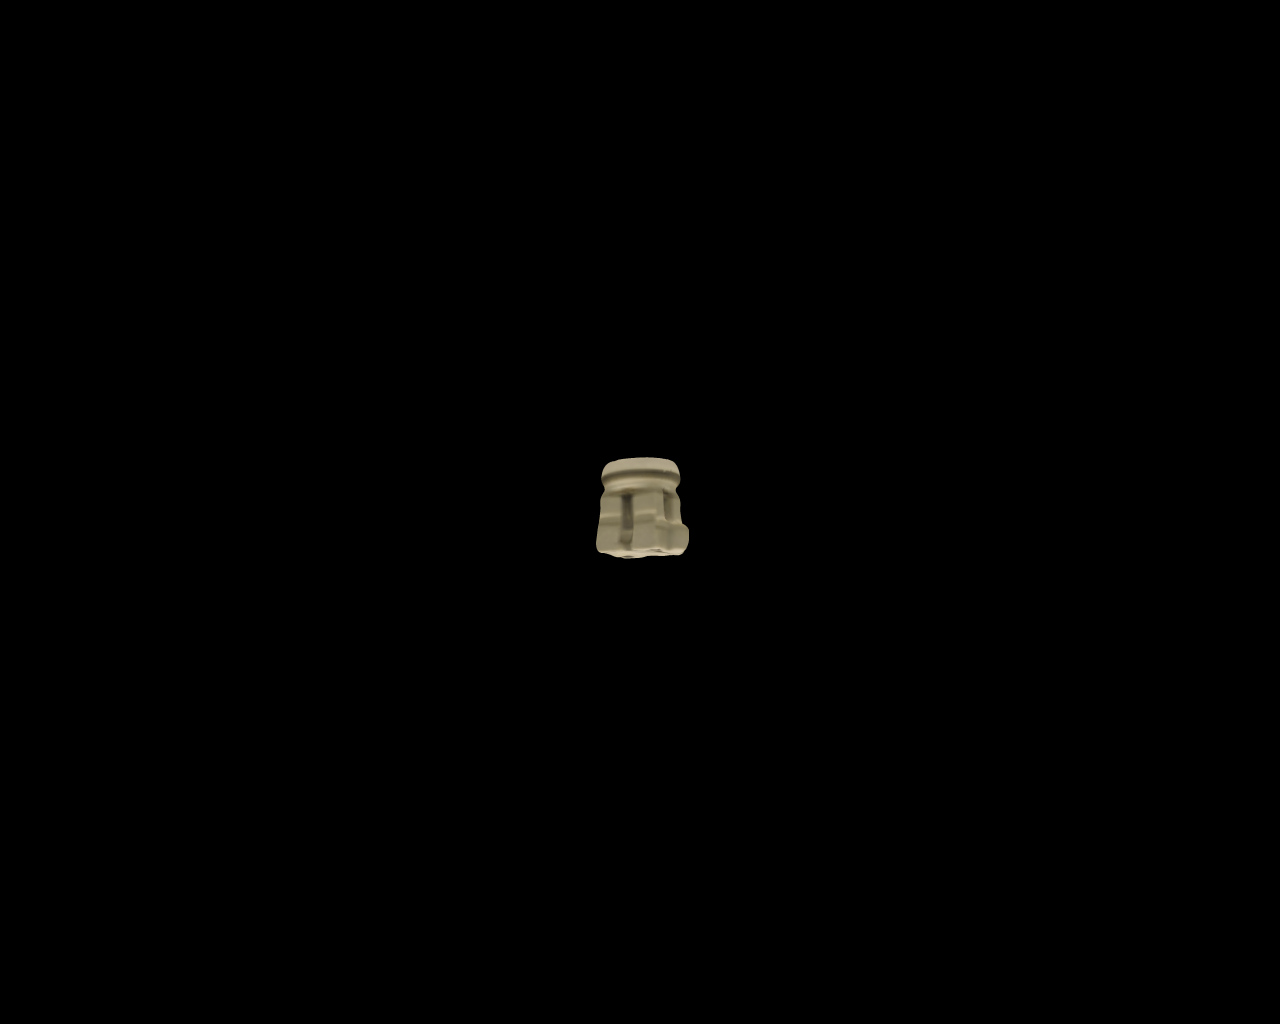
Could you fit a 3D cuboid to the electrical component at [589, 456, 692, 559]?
[{"bbox_3d":[0.001,-0.003,0.650,0.066,0.055,0.048,-5,-11,28],"label":"electrical component"}]
